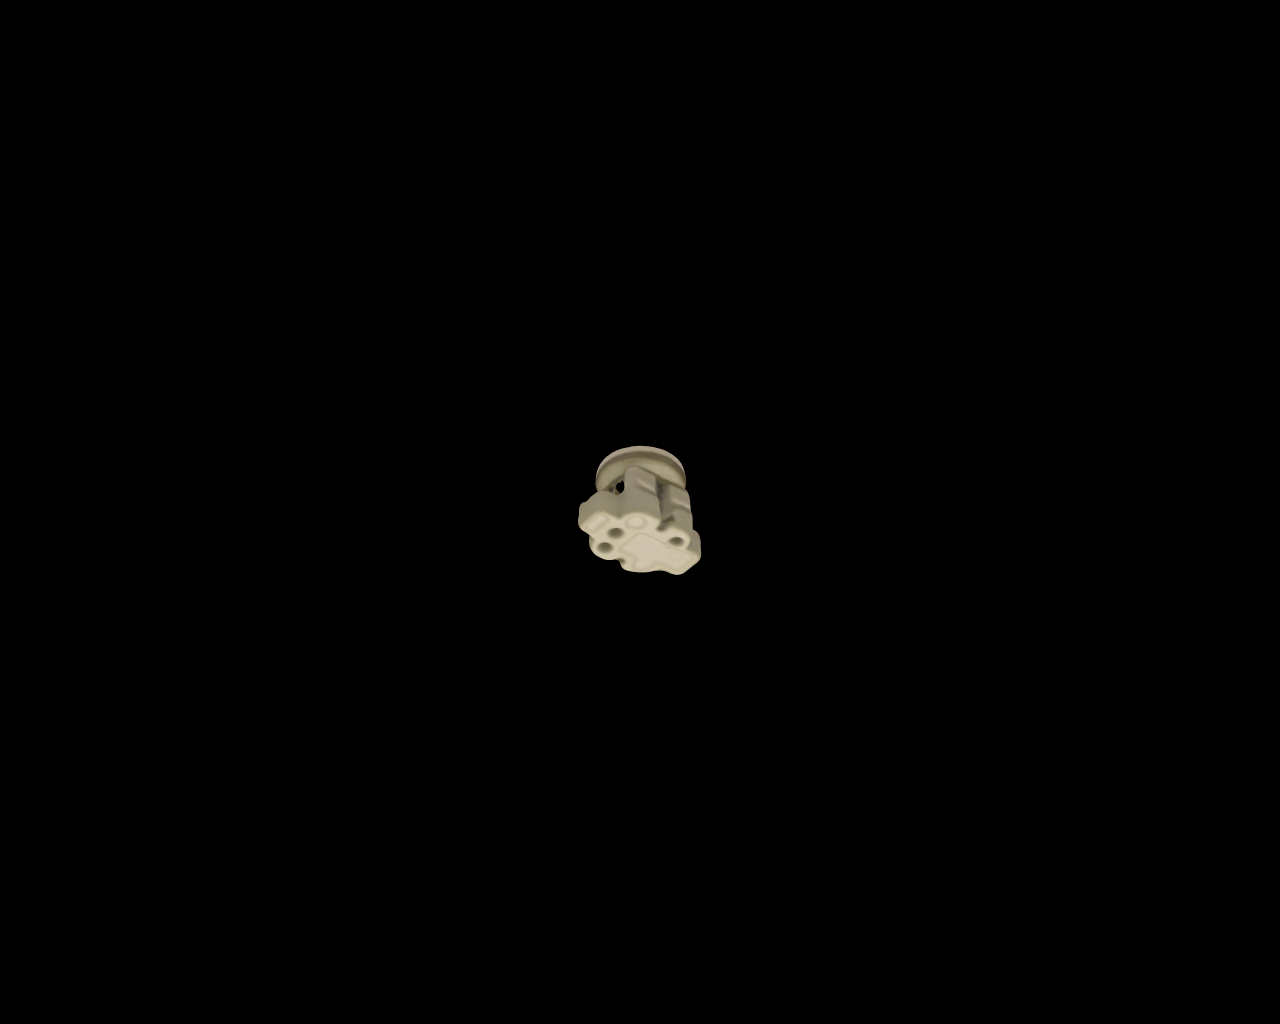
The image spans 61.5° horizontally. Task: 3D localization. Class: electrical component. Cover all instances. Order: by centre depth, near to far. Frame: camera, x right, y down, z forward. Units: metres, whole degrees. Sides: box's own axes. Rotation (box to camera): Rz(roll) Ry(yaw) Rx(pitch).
[{"bbox_3d":[0.001,-0.003,0.650,0.078,0.057,0.058,25,-45,-28],"label":"electrical component"}]
